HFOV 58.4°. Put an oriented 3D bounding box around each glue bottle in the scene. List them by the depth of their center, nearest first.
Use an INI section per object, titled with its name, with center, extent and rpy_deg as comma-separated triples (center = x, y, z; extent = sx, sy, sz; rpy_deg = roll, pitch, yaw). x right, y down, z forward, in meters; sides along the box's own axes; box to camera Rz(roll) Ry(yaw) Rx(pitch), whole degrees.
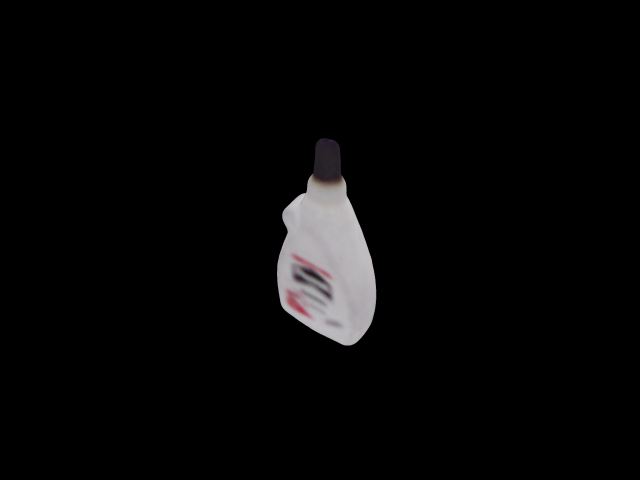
[glue bottle]
center = 0.004, 0.001, 0.400
extent = 0.078, 0.173, 0.037
rpy_deg = 24, 50, 22
